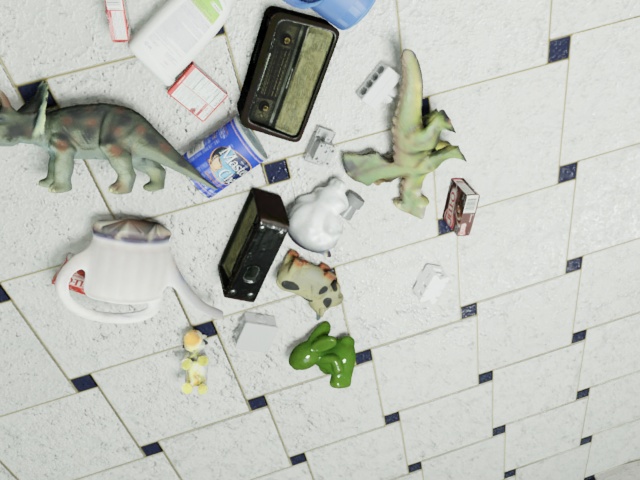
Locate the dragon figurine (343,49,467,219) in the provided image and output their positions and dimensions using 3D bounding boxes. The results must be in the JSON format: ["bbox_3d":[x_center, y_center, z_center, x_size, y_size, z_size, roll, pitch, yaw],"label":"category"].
[{"bbox_3d":[0.163,-0.191,1.092,0.241,0.125,0.403,-28,131,14],"label":"dragon figurine"}]

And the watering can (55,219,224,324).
[{"bbox_3d":[-0.361,0.069,1.086,0.347,0.105,0.223,6,100,-26],"label":"watering can"}]

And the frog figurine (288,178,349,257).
[{"bbox_3d":[0.003,-0.056,1.118,0.122,0.140,0.157,9,122,-40],"label":"frog figurine"}]
